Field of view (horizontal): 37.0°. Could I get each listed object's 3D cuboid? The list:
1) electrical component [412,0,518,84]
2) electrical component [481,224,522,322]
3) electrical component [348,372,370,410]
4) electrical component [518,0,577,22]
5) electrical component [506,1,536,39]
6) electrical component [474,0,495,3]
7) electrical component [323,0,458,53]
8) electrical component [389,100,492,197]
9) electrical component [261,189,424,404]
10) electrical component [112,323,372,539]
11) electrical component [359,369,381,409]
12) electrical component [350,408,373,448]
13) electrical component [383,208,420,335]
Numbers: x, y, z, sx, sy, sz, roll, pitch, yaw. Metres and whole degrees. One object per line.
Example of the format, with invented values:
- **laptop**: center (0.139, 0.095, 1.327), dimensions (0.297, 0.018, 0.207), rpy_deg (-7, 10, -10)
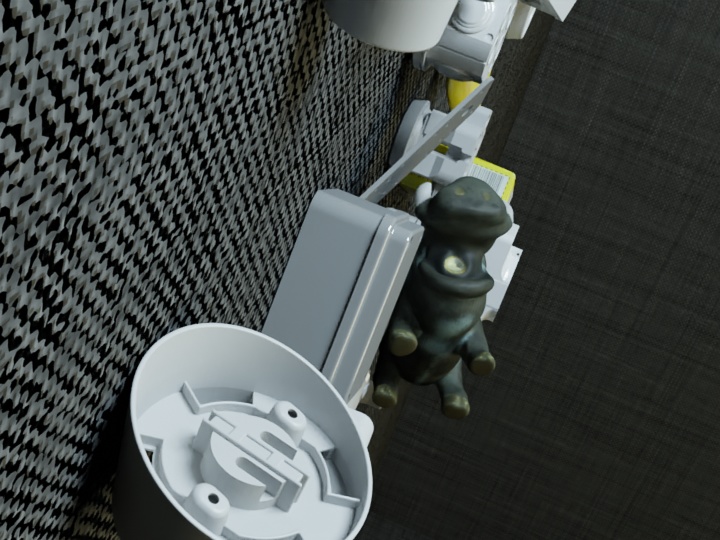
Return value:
- **electrical component**: center (0.068, -0.161, 0.693), dimensions (0.080, 0.051, 0.080), rpy_deg (22, 90, -83)
- **electrical component**: center (0.086, 0.004, 0.820), dimensions (0.050, 0.056, 0.089), rpy_deg (-47, 159, -71)
- **electrical component**: center (-0.032, 0.093, 0.717), dimensions (0.099, 0.048, 0.099), rpy_deg (-62, 172, -12)
- **electrical component**: center (0.136, -0.256, 0.705), dimensions (0.150, 0.062, 0.089), rpy_deg (-57, 149, 2)
- **electrical component**: center (0.102, -0.204, 0.791), dimensions (0.078, 0.057, 0.058), rpy_deg (103, 12, -55)
- **electrical component**: center (0.067, -0.193, 0.626), dimensions (0.044, 0.044, 0.065), rpy_deg (-35, 142, -77)
- **electrical component**: center (0.015, -0.117, 0.417), dimensions (0.055, 0.055, 0.047), rpy_deg (-59, 173, -50)
- **electrical component**: center (0.057, -0.092, 0.802), dimensions (0.058, 0.057, 0.078), rpy_deg (-30, 142, -79)
- **electrical component**: center (-0.011, 0.015, 0.615), dimensions (0.078, 0.057, 0.113), rpy_deg (-28, 140, -79)
- **electrical component**: center (-0.044, 0.075, 0.406), dimensions (0.064, 0.099, 0.099), rpy_deg (-65, 176, 34)
- **electrical component**: center (-0.009, 0.090, 0.849), dimensions (0.048, 0.062, 0.048), rpy_deg (22, 90, -83)
- **electrical component**: center (-0.046, 0.131, 0.633), dimensions (0.057, 0.078, 0.113), rpy_deg (-61, 171, -61)
- **electrical component**: center (0.023, 0.002, 0.830), dimensions (0.053, 0.059, 0.095), rpy_deg (-61, 170, -45)
